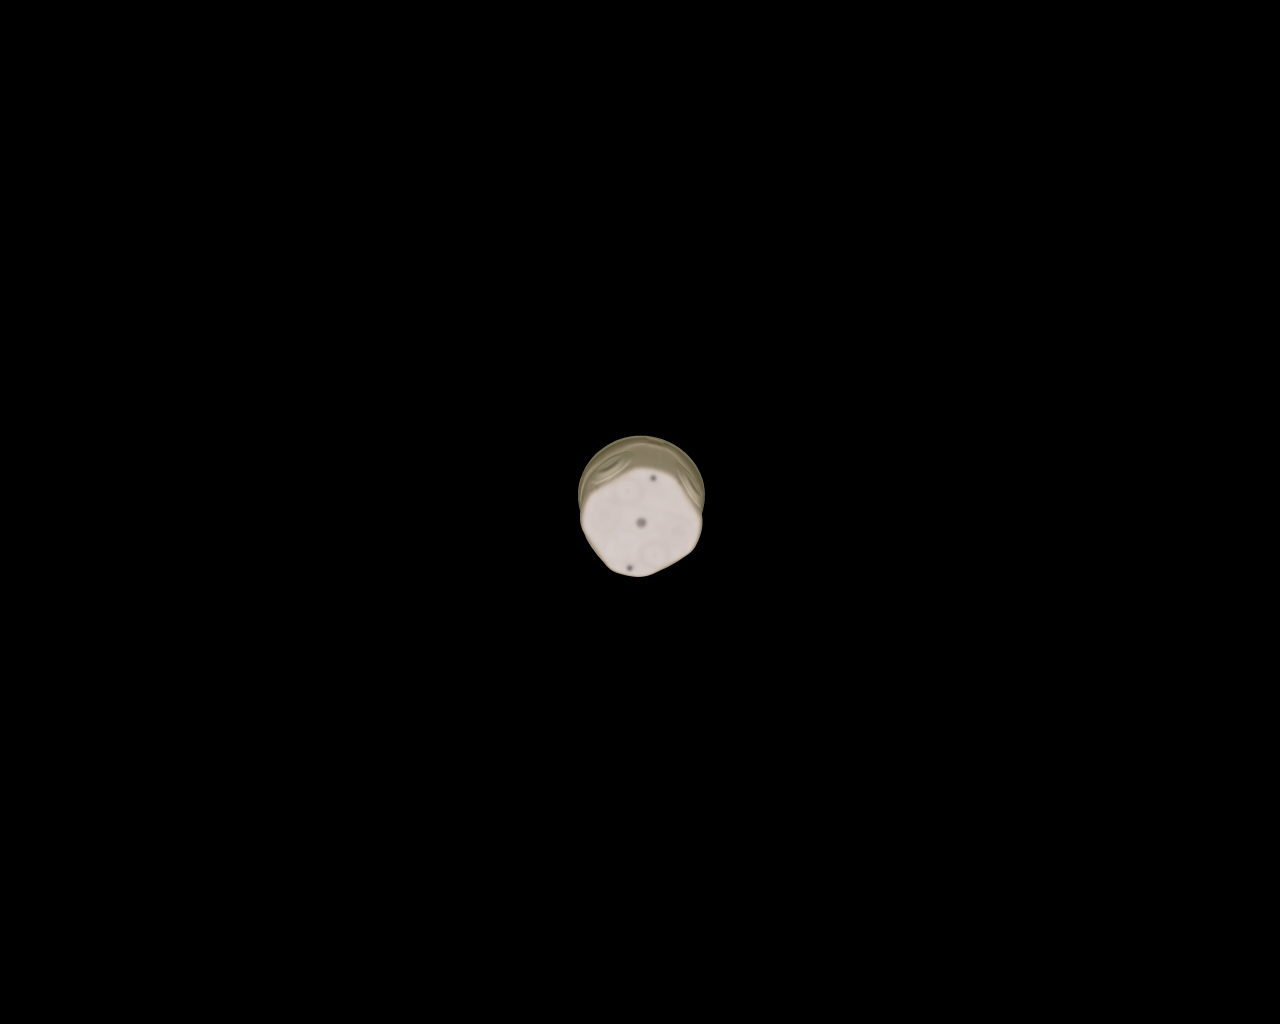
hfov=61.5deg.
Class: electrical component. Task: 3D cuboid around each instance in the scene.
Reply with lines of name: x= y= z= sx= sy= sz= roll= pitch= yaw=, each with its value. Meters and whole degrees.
electrical component: x=0.001 y=-0.003 z=0.650 sx=0.080 sy=0.080 sz=0.051 roll=0 pitch=23 yaw=0
